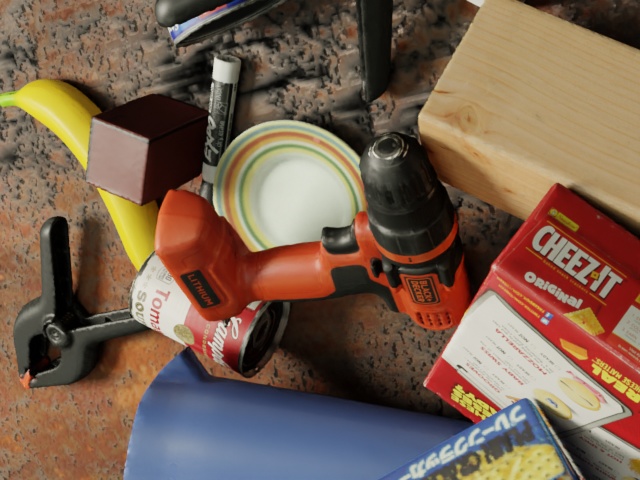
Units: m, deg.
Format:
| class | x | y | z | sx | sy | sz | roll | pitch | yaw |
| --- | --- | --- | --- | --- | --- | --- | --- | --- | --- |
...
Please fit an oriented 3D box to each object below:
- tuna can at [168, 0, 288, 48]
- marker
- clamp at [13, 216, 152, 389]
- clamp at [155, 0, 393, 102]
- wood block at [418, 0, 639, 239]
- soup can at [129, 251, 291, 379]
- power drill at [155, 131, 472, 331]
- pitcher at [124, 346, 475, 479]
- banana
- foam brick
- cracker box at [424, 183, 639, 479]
| class | x | y | z | sx | sy | sz | roll | pitch | yaw |
| --- | --- | --- | --- | --- | --- | --- | --- | --- | --- |
| tuna can | -0.062 | -0.158 | 0.695 | 0.086 | 0.034 | 0.086 | -24 | 6 | 2 |
| marker | -0.074 | -0.073 | 0.773 | 0.020 | 0.121 | 0.020 | 8 | 25 | -4 |
| clamp | -0.215 | 0.060 | 0.887 | 0.172 | 0.120 | 0.039 | -40 | -4 | 33 |
| clamp | 0.026 | -0.170 | 0.619 | 0.164 | 0.036 | 0.210 | 21 | -51 | -36 |
| wood block | 0.168 | -0.045 | 0.594 | 0.206 | 0.091 | 0.090 | 26 | -12 | 17 |
| soup can | -0.082 | 0.051 | 0.796 | 0.102 | 0.068 | 0.068 | 25 | 8 | 18 |
| power drill | -0.004 | 0.001 | 0.673 | 0.188 | 0.057 | 0.184 | -1 | -35 | 18 |
| pitcher | -0.008 | 0.177 | 0.738 | 0.243 | 0.145 | 0.149 | 7 | -41 | 6 |
| banana | -0.170 | -0.056 | 0.824 | 0.037 | 0.198 | 0.070 | -35 | -4 | -38 |
| foam brick | -0.124 | -0.067 | 0.767 | 0.053 | 0.051 | 0.078 | 22 | 29 | 21 |
| cracker box | 0.159 | 0.079 | 0.615 | 0.164 | 0.072 | 0.214 | 37 | -21 | 11 |
